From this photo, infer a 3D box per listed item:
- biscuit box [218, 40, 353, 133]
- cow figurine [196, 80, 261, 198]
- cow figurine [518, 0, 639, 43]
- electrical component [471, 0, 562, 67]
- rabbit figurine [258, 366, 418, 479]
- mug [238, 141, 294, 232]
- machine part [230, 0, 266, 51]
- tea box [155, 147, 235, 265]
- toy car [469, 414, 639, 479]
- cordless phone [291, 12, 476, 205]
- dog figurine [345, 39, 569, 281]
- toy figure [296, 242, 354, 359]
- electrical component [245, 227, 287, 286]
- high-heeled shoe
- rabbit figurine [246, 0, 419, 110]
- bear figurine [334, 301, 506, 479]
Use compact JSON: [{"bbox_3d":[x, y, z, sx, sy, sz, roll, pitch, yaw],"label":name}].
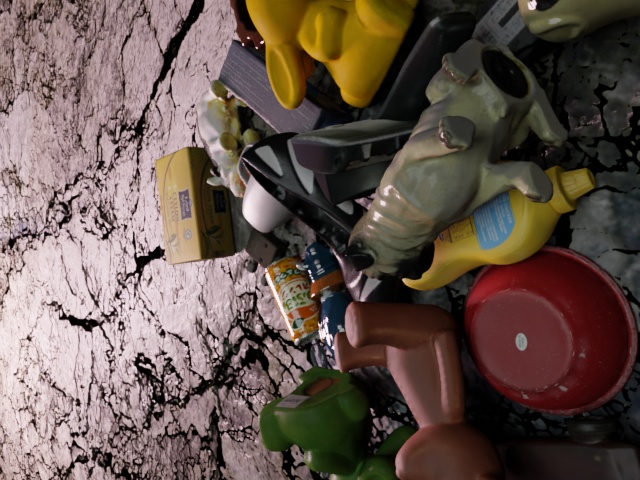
[{"bbox_3d":[-0.049,-0.182,0.689,0.203,0.059,0.062,46,120,31],"label":"biscuit box"},{"bbox_3d":[-0.136,-0.132,0.770,0.098,0.068,0.167,-22,75,48],"label":"cow figurine"},{"bbox_3d":[0.241,-0.196,0.377,0.195,0.085,0.127,-13,77,21],"label":"cow figurine"},{"bbox_3d":[0.186,-0.200,0.475,0.119,0.048,0.075,-43,66,39],"label":"electrical component"},{"bbox_3d":[0.038,0.242,0.628,0.159,0.121,0.170,-16,101,36],"label":"rabbit figurine"},{"bbox_3d":[-0.066,-0.068,0.694,0.109,0.081,0.107,38,128,5],"label":"mug"},{"bbox_3d":[-0.049,-0.320,0.659,0.179,0.056,0.179,-2,87,55],"label":"machine part"},{"bbox_3d":[-0.195,-0.050,0.832,0.098,0.068,0.169,-12,84,43],"label":"tea box"},{"bbox_3d":[0.196,0.209,0.494,0.202,0.053,0.089,-25,66,45],"label":"toy car"},{"bbox_3d":[0.061,-0.125,0.500,0.089,0.146,0.184,64,154,22],"label":"cordless phone"},{"bbox_3d":[0.099,-0.064,0.477,0.121,0.172,0.190,38,144,-7],"label":"dog figurine"},{"bbox_3d":[0.019,0.074,0.646,0.057,0.064,0.154,99,154,-64],"label":"toy figure"},{"bbox_3d":[-0.075,0.014,0.755,0.063,0.021,0.094,37,117,35],"label":"electrical component"},{"bbox_3d":[-0.001,-0.002,0.591,0.086,0.145,0.248,134,128,-73],"label":"high-heeled shoe"},{"bbox_3d":[-0.001,-0.225,0.570,0.162,0.173,0.122,-55,14,47],"label":"rabbit figurine"},{"bbox_3d":[0.090,0.162,0.498,0.120,0.132,0.196,105,162,-62],"label":"bear figurine"}]
